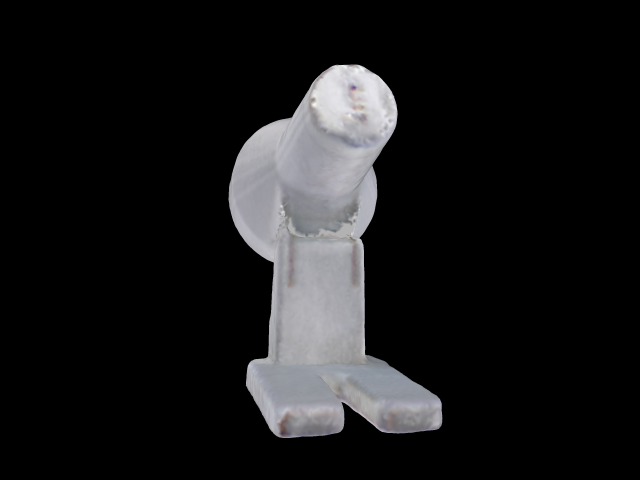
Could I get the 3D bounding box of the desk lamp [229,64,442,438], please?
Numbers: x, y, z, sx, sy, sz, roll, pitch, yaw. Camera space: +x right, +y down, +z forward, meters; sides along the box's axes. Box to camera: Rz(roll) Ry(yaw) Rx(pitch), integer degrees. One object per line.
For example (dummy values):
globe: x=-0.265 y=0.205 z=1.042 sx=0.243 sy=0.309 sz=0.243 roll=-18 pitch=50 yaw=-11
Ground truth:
desk lamp: x=0.004 y=0.001 z=0.400 sx=0.118 sy=0.213 sz=0.203 roll=0 pitch=0 yaw=-15
